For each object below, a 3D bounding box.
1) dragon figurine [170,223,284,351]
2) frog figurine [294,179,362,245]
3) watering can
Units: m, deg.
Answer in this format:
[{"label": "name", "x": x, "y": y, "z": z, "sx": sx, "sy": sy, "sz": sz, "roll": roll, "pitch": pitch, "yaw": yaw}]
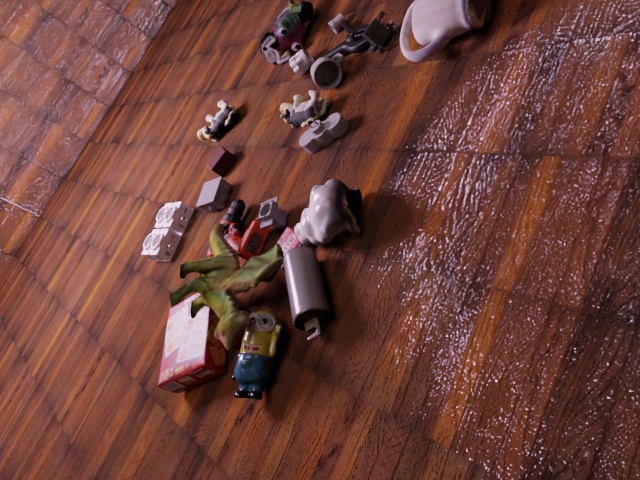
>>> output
[{"label": "dragon figurine", "x": -0.189, "y": 0.070, "z": 1.167, "sx": 0.242, "sy": 0.119, "sz": 0.421, "roll": -10, "pitch": 40, "yaw": 16}, {"label": "frog figurine", "x": 0.003, "y": -0.056, "z": 1.115, "sx": 0.158, "sy": 0.122, "sz": 0.139, "roll": -15, "pitch": 71, "yaw": 25}, {"label": "watering can", "x": 0.297, "y": -0.568, "z": 1.205, "sx": 0.224, "sy": 0.103, "sz": 0.353, "roll": -3, "pitch": 62, "yaw": 44}]
